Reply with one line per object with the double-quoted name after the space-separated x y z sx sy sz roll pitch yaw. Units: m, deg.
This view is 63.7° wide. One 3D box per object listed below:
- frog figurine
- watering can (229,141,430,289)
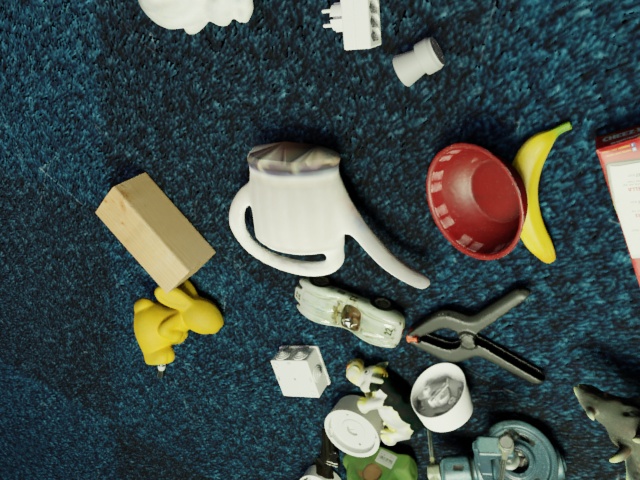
-0.180 -0.348 0.747 0.159 0.124 0.135 35 158 -3 "frog figurine"
0.002 -0.040 0.799 0.348 0.106 0.220 9 117 25 "watering can"
